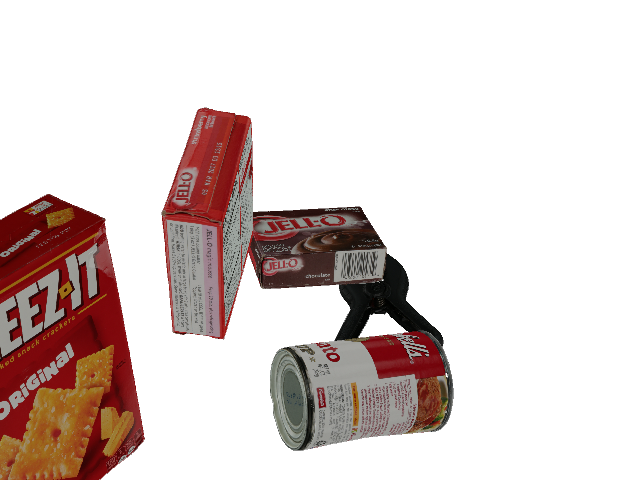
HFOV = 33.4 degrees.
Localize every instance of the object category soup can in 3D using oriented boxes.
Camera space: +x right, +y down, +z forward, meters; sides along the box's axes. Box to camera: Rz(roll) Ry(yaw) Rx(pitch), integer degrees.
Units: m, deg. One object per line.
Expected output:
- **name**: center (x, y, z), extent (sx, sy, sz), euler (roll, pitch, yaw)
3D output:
- **soup can**: center (0.025, 0.098, 0.696), extent (0.102, 0.068, 0.069), euler (-4, 2, -23)

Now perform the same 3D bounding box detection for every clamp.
- **clamp**: center (0.074, 0.068, 1.191), extent (0.120, 0.171, 0.039), euler (4, -43, -2)

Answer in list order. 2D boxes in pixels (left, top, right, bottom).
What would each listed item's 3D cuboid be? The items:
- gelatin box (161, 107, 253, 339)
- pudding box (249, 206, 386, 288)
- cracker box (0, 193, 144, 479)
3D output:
- **gelatin box**: center (-0.054, -0.008, 0.521), extent (0.030, 0.073, 0.089), euler (8, -42, 4)
- **pudding box**: center (-0.007, 0.005, 0.951), extent (0.113, 0.039, 0.090), euler (-1, 27, -14)
- **cracker box**: center (-0.213, 0.100, 0.758), extent (0.072, 0.214, 0.163), euler (19, 39, 31)
